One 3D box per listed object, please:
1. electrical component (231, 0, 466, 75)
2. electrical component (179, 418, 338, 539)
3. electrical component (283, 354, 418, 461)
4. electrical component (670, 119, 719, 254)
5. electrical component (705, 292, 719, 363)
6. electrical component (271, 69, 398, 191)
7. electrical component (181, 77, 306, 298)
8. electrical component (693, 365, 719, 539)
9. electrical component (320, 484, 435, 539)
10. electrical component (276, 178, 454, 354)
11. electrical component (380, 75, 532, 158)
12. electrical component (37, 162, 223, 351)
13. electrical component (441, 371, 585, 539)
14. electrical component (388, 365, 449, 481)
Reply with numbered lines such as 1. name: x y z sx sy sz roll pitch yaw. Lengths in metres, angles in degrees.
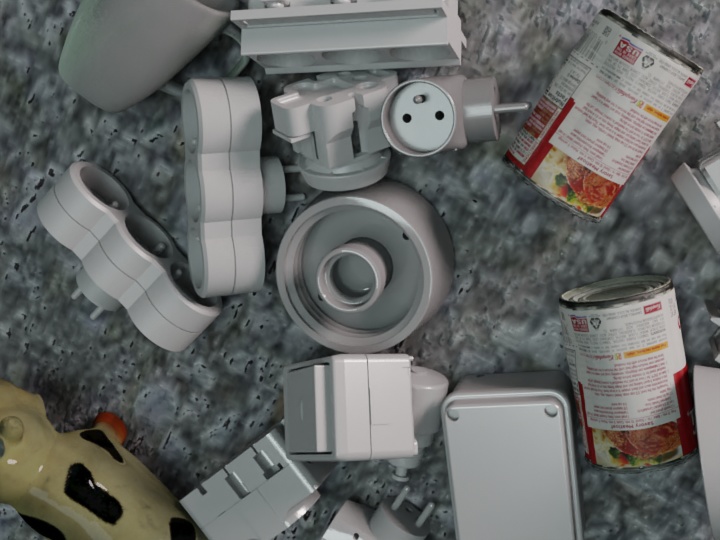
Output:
1. electrical component: -0.004 -0.153 0.631 0.121 0.079 0.063 0 85 15
2. electrical component: -0.065 0.145 0.720 0.089 0.050 0.055 -39 89 19
3. electrical component: -0.014 0.086 0.664 0.061 0.096 0.061 2 80 -26
4. electrical component: 0.212 -0.045 0.602 0.057 0.058 0.078 -32 92 16
5. electrical component: 0.239 0.023 0.617 0.064 0.042 0.081 33 108 3
6. electrical component: -0.012 -0.084 0.650 0.058 0.078 0.057 33 138 50
7. electrical component: -0.070 -0.053 0.680 0.074 0.052 0.138 -6 108 -20
8. electrical component: 0.216 0.104 0.610 0.064 0.099 0.099 2 102 9
9. electrical component: 0.020 0.177 0.706 0.077 0.043 0.079 33 108 7
10. electrical component: 0.000 0.000 0.665 0.108 0.060 0.108 4 104 14
11. electrical component: 0.059 -0.092 0.623 0.079 0.077 0.043 -3 101 16
12. electrical component: -0.163 0.002 0.716 0.138 0.052 0.074 47 109 2
13. electrical component: 0.097 0.124 0.668 0.078 0.057 0.113 -5 100 16
14. electrical component: 0.032 0.097 0.688 0.040 0.040 0.078 12 104 13
